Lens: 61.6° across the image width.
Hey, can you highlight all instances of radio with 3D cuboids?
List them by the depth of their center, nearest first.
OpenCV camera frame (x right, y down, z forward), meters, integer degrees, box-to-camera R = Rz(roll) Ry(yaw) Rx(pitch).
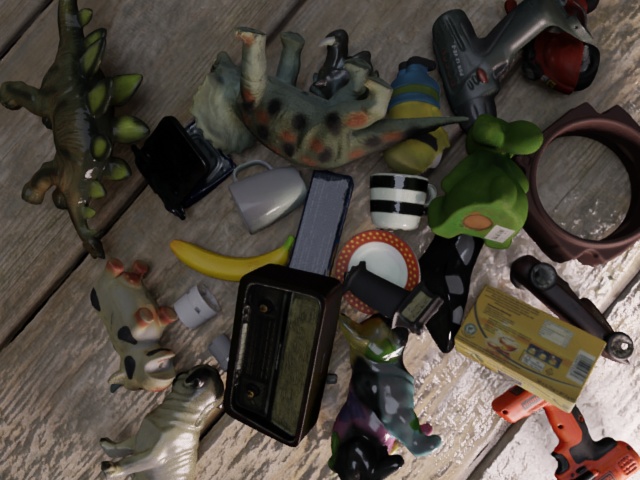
[{"bbox_3d":[-0.055,0.153,0.745,0.131,0.073,0.229,16,105,21],"label":"radio"}]

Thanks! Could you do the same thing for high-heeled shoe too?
[{"bbox_3d":[0.214,0.034,0.800,0.145,0.086,0.248,-13,103,-28],"label":"high-heeled shoe"}]

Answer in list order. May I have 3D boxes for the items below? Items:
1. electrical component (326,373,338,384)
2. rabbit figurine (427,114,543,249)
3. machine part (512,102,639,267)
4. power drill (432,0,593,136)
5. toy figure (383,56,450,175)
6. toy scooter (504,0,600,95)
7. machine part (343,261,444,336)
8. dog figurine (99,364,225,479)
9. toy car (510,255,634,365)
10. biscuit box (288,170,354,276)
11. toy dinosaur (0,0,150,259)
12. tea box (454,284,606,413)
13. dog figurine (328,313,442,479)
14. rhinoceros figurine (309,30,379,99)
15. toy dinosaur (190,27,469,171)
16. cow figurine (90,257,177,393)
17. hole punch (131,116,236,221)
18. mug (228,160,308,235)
[{"bbox_3d":[-0.021,0.194,0.809,0.094,0.021,0.063,-1,84,4],"label":"electrical component"},{"bbox_3d":[0.215,-0.098,0.704,0.121,0.159,0.170,9,62,6],"label":"rabbit figurine"},{"bbox_3d":[0.385,-0.079,0.777,0.201,0.087,0.201,-38,84,1],"label":"machine part"},{"bbox_3d":[0.273,-0.255,0.771,0.207,0.086,0.232,-33,74,40],"label":"power drill"},{"bbox_3d":[0.135,-0.182,0.797,0.089,0.082,0.180,2,78,-9],"label":"toy figure"},{"bbox_3d":[0.343,-0.308,0.805,0.135,0.075,0.183,6,83,4],"label":"toy scooter"},{"bbox_3d":[0.098,0.078,0.758,0.139,0.039,0.084,25,56,26],"label":"machine part"},{"bbox_3d":[-0.196,0.295,0.782,0.190,0.121,0.172,-35,118,-17],"label":"dog figurine"},{"bbox_3d":[0.356,0.096,0.760,0.202,0.089,0.053,42,84,6],"label":"toy car"},{"bbox_3d":[-0.002,-0.002,0.806,0.063,0.059,0.202,15,86,6],"label":"biscuit box"},{"bbox_3d":[-0.359,-0.204,0.799,0.199,0.105,0.471,-10,92,20],"label":"toy dinosaur"},{"bbox_3d":[0.282,0.146,0.737,0.170,0.068,0.098,29,75,29],"label":"tea box"},{"bbox_3d":[0.064,0.211,0.763,0.191,0.108,0.219,-30,79,3],"label":"dog figurine"},{"bbox_3d":[0.040,-0.222,0.820,0.112,0.073,0.190,-1,89,17],"label":"rhinoceros figurine"},{"bbox_3d":[-0.021,-0.169,0.749,0.405,0.131,0.192,29,124,14],"label":"toy dinosaur"},{"bbox_3d":[-0.275,0.136,0.787,0.127,0.085,0.195,-46,67,23],"label":"cow figurine"},{"bbox_3d":[-0.207,-0.118,0.826,0.116,0.092,0.142,-40,86,27],"label":"hole punch"},{"bbox_3d":[-0.079,-0.075,0.815,0.107,0.080,0.110,-23,64,-8],"label":"mug"}]
